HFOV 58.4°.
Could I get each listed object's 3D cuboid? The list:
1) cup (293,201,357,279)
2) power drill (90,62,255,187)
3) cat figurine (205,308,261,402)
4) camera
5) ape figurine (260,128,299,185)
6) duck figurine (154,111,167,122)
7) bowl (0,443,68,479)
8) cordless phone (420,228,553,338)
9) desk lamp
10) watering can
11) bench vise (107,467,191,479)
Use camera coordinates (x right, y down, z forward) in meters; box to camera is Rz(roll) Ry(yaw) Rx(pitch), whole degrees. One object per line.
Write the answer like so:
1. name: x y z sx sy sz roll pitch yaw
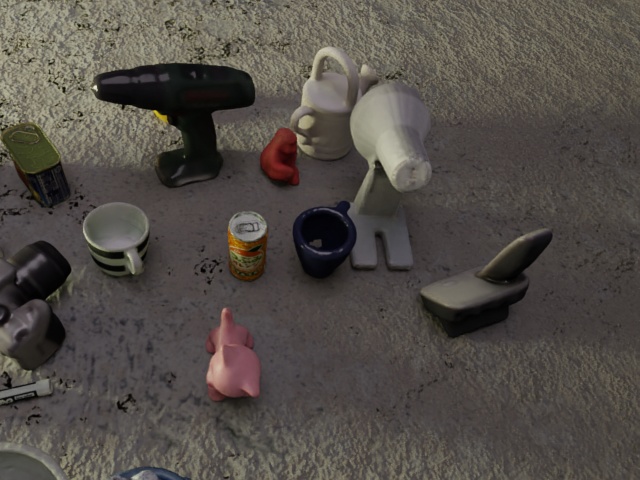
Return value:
1. cup: 0.008 0.003 0.846 0.091 0.095 0.118 27 55 10
2. power drill: -0.212 -0.179 0.869 0.230 0.208 0.075 -17 59 -20
3. cat figurine: -0.109 0.146 0.711 0.067 0.118 0.127 -5 56 -12
4. camera: -0.381 0.067 0.732 0.143 0.101 0.137 32 56 13
5. ape figurine: -0.060 -0.144 0.942 0.076 0.092 0.078 23 54 8
6. duck figurine: -0.242 -0.258 0.996 0.105 0.086 0.077 -22 61 -23
7. bowl: -0.333 0.302 0.589 0.167 0.075 0.167 5 54 -6
8. cordless phone: 0.232 0.047 0.797 0.148 0.185 0.094 -19 60 -21
9. desk lamp: 0.106 -0.095 0.859 0.118 0.213 0.203 0 55 -9
10. watering can: 0.023 -0.240 0.961 0.100 0.194 0.173 26 55 10
11. bench vise: -0.186 0.298 0.526 0.121 0.220 0.208 24 55 8
